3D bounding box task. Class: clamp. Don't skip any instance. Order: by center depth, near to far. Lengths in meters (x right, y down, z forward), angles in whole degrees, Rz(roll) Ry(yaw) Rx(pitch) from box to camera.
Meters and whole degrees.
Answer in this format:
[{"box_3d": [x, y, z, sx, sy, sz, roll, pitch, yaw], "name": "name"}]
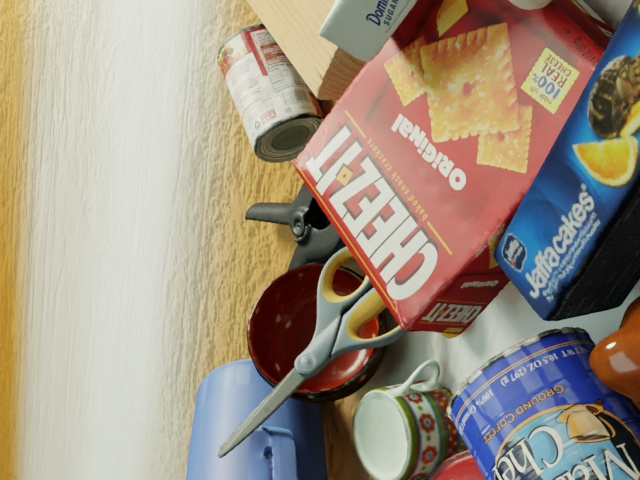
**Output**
[{"box_3d": [-0.006, 0.001, 0.903, 0.172, 0.039, 0.120, -31, 71, 51], "name": "clamp"}]

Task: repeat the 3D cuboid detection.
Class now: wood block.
[{"box_3d": [0.002, -0.208, 0.830, 0.206, 0.090, 0.091, 57, 137, 34], "name": "wood block"}]

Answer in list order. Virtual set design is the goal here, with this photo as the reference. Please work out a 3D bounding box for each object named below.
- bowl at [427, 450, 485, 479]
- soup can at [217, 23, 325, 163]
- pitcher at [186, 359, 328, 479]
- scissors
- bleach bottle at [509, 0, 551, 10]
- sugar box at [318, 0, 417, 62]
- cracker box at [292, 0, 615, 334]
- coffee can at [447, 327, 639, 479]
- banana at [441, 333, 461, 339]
[{"box_3d": [0.109, 0.221, 0.710, 0.162, 0.055, 0.162, -1, 88, 40], "name": "bowl"}, {"box_3d": [-0.041, -0.126, 0.917, 0.069, 0.068, 0.102, -49, 55, 45], "name": "soup can"}, {"box_3d": [-0.048, 0.214, 0.851, 0.149, 0.145, 0.243, -23, 45, 23], "name": "pitcher"}, {"box_3d": [-0.011, 0.076, 0.821, 0.202, 0.016, 0.096, -32, 60, 2], "name": "scissors"}, {"box_3d": [0.208, -0.175, 0.523, 0.251, 0.068, 0.102, 5, 70, 41], "name": "bleach bottle"}, {"box_3d": [0.059, -0.201, 0.701, 0.093, 0.048, 0.176, -50, 15, 45], "name": "sugar box"}, {"box_3d": [0.093, -0.069, 0.688, 0.214, 0.071, 0.164, -51, 53, 27], "name": "cracker box"}, {"box_3d": [0.153, 0.138, 0.633, 0.140, 0.102, 0.103, 61, 138, 32], "name": "coffee can"}, {"box_3d": [0.080, -0.029, 0.779, 0.070, 0.037, 0.198, 13, 104, 55], "name": "banana"}]
